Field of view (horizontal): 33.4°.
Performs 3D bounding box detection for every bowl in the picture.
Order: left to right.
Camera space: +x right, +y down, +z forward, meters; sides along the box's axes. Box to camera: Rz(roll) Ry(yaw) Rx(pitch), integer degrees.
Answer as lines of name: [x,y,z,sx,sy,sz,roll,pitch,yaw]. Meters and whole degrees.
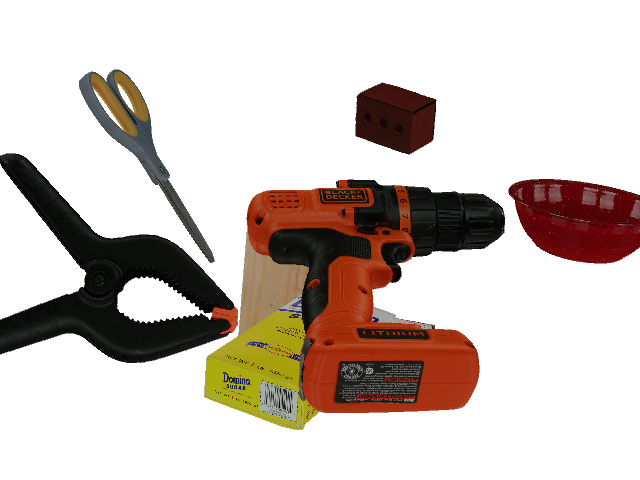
bowl: [0.272,-0.017,1.105,0.162,0.055,0.162,5,18,-2]

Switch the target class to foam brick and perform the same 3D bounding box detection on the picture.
foam brick: [0.084,-0.138,1.203,0.078,0.053,0.051,23,36,32]

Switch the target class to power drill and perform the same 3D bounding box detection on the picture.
power drill: [0.047,0.028,0.700,0.184,0.057,0.187,-2,36,-6]

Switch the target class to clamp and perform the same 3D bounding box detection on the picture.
clamp: [-0.161,0.023,0.769,0.210,0.164,0.036,8,-18,-2]

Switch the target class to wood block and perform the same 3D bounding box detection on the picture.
wood block: [-0.058,0.064,1.474,0.090,0.206,0.090,8,21,5]

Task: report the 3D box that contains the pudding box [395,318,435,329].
pudding box: [0.063,0.128,1.161,0.113,0.090,0.039,8,24,-4]

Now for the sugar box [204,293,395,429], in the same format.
sugar box: [-0.013,0.096,0.919,0.093,0.048,0.176,16,26,24]

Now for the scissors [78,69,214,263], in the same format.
scissors: [-0.151,-0.077,0.982,0.016,0.201,0.096,-27,27,20]
